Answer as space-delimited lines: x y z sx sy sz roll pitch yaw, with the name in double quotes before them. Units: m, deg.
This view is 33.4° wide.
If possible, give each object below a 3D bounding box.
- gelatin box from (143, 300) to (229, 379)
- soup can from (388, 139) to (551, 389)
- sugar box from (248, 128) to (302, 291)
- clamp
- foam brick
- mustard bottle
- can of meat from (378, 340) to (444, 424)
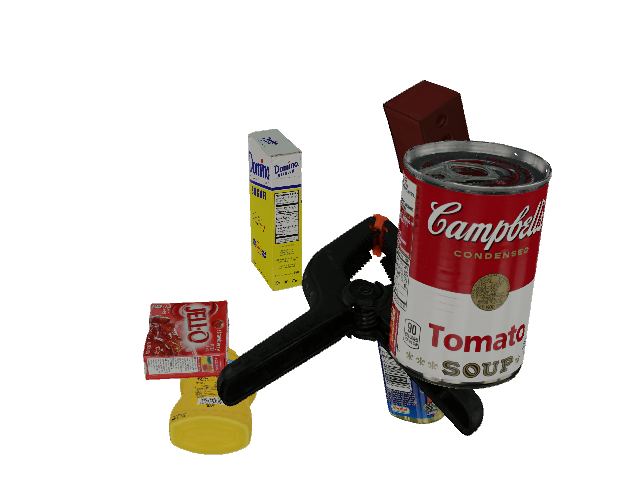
"gelatin box" -0.121 0.089 0.974 0.073 0.030 0.089 -2 29 -2
"soup can" 0.069 0.011 0.509 0.068 0.102 0.068 3 23 -1
"sugar box" -0.056 -0.038 1.296 0.048 0.176 0.093 -11 26 -18
"clamp" 0.039 0.052 0.723 0.165 0.036 0.209 11 36 11
"foam brick" 0.100 -0.097 0.975 0.053 0.078 0.051 -34 38 -20
"mustard bottle" -0.128 0.187 1.324 0.096 0.058 0.191 0 25 1
"can of meat" 0.093 0.097 0.919 0.058 0.084 0.101 6 26 33
